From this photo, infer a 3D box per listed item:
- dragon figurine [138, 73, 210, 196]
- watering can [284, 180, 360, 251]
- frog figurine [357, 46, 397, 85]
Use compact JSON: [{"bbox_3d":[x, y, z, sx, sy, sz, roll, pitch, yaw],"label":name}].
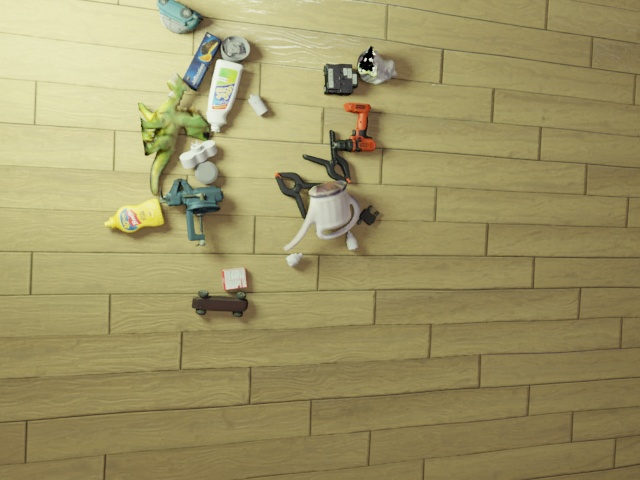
[{"bbox_3d":[-0.503,-0.371,1.803,0.244,0.404,0.123,-11,20,-22],"label":"dragon figurine"},{"bbox_3d":[0.006,-0.097,1.928,0.350,0.221,0.105,-21,25,-27],"label":"watering can"},{"bbox_3d":[0.221,-0.671,2.005,0.121,0.139,0.160,-30,-14,34],"label":"frog figurine"}]
